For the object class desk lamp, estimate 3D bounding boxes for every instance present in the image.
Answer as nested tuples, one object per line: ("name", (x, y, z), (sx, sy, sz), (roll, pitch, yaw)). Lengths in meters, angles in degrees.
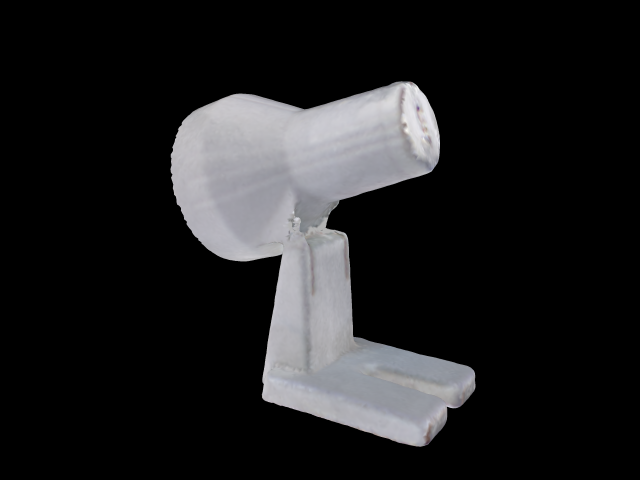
("desk lamp", (0.004, 0.001, 0.400), (0.202, 0.213, 0.118), (7, 15, 31))
